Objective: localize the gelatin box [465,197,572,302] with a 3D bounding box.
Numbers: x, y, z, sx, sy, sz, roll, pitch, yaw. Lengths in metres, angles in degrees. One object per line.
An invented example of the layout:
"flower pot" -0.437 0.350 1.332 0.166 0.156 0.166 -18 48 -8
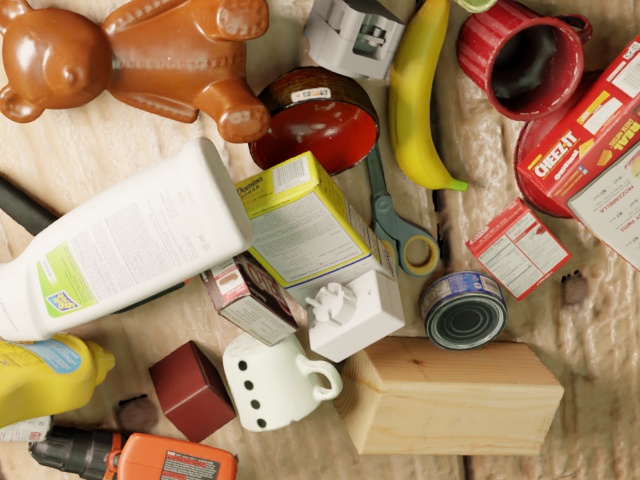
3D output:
"gelatin box" 0.200 0.010 1.077 0.073 0.030 0.089 -43 123 9

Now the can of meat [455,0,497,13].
"can of meat" 0.100 -0.238 0.870 0.102 0.084 0.057 33 104 -31

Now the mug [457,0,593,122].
"mug" 0.182 -0.168 0.939 0.117 0.081 0.093 -29 124 -2

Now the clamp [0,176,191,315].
"clamp" -0.217 0.012 0.929 0.209 0.036 0.165 -1 119 -15

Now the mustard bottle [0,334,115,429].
"mustard bottle" -0.247 0.115 0.898 0.191 0.096 0.058 -7 112 -55

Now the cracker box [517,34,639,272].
"cracker box" 0.312 -0.062 0.983 0.213 0.072 0.164 33 104 -32

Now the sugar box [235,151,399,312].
"sugar box" -0.007 0.001 0.959 0.093 0.048 0.176 -21 141 17

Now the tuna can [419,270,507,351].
"tuna can" 0.145 0.073 1.079 0.086 0.034 0.086 -4 132 -5

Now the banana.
"banana" 0.092 -0.121 0.964 0.069 0.037 0.198 -26 126 -24

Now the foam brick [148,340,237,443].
"foam brick" -0.121 0.145 1.013 0.051 0.078 0.053 -35 124 0

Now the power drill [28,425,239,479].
"power drill" -0.167 0.205 0.979 0.184 0.188 0.057 15 78 -20

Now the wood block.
"wood block" 0.132 0.161 1.103 0.205 0.091 0.090 5 116 -21

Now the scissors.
"scissors" 0.076 -0.032 1.019 0.096 0.016 0.202 -5 120 -18

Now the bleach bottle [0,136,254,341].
"bleach bottle" -0.186 0.011 0.874 0.251 0.068 0.102 -23 96 9

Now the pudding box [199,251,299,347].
"pudding box" -0.069 0.037 0.939 0.039 0.090 0.113 -34 151 9

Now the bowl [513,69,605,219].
"bowl" 0.272 -0.081 1.036 0.162 0.055 0.162 -8 120 -15

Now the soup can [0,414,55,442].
"soup can" -0.295 0.147 0.960 0.102 0.068 0.068 6 116 -23
